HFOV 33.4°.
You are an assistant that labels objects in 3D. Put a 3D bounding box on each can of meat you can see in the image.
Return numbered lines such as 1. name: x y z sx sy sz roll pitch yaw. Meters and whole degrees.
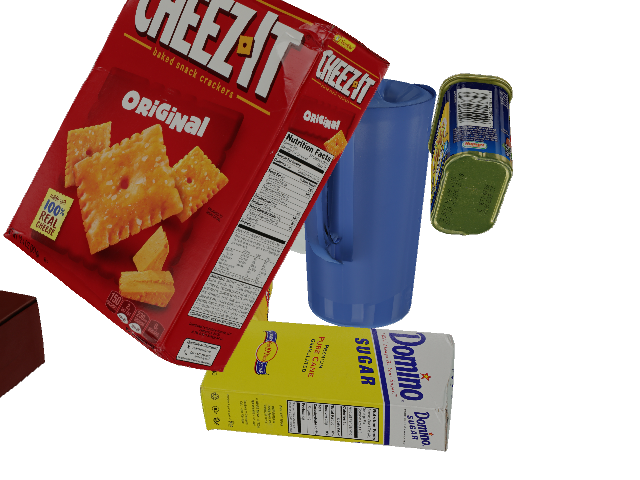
1. can of meat: 0.117 -0.065 0.838 0.057 0.084 0.102 6 -36 0

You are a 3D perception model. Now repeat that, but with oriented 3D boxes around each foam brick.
1. foam brick: -0.231 0.073 0.716 0.053 0.051 0.078 9 28 24

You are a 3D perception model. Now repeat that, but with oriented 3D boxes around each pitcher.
1. pitcher: 0.037 -0.036 1.064 0.149 0.243 0.145 -5 22 -16

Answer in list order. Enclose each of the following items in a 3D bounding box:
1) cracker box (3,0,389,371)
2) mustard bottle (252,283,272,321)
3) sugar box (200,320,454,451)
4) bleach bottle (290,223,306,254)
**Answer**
1. cracker box: -0.082 -0.053 0.652 0.164 0.214 0.072 32 6 34
2. mustard bottle: -0.082 0.071 1.159 0.058 0.096 0.191 -1 28 -1
3. sugar box: 0.009 0.103 0.783 0.176 0.048 0.093 1 31 10
4. bleach bottle: 0.034 -0.073 1.350 0.103 0.068 0.250 25 43 34
